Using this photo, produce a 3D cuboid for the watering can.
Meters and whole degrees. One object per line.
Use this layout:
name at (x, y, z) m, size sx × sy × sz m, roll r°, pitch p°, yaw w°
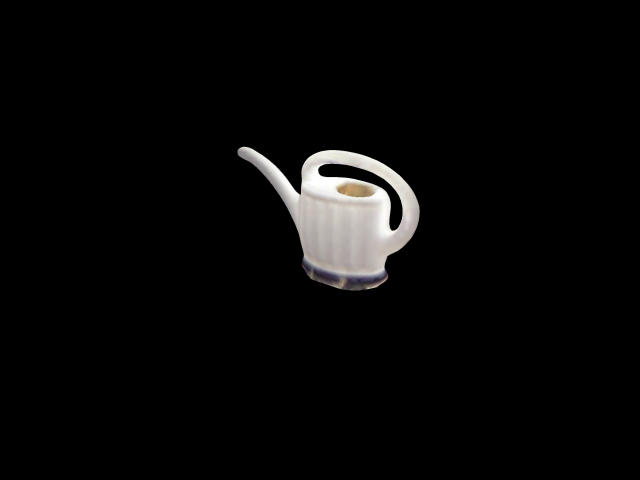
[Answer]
watering can at (0.003, -0.043, 0.850) m, size 0.349 × 0.221 × 0.105 m, roll 15°, pitch 25°, yaw 33°
